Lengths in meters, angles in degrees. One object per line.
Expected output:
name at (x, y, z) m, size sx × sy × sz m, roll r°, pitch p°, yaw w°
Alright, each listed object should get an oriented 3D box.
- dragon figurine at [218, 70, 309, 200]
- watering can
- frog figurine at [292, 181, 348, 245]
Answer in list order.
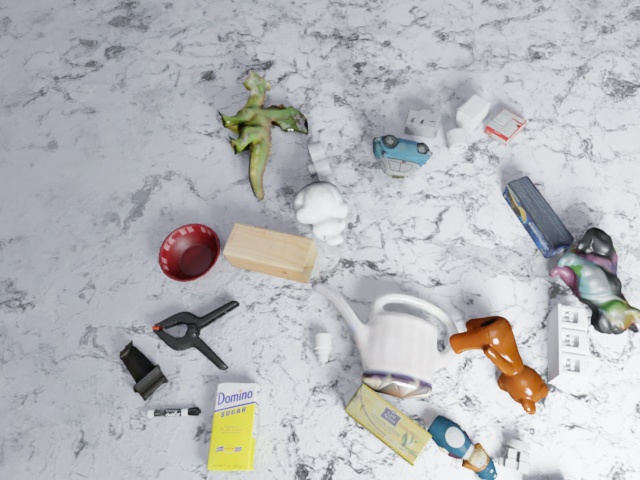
dragon figurine at (-0.147, -0.314, 1.469) m, size 0.244 × 0.120 × 0.416 m, roll -22°, pitch 70°, yaw -13°
watering can at (0.135, 0.217, 1.121) m, size 0.347 × 0.102 × 0.229 m, roll 13°, pitch 63°, yaw -3°
frog figurine at (0.004, -0.065, 1.299) m, size 0.137 × 0.120 × 0.163 m, roll -1°, pitch 49°, yaw -14°
